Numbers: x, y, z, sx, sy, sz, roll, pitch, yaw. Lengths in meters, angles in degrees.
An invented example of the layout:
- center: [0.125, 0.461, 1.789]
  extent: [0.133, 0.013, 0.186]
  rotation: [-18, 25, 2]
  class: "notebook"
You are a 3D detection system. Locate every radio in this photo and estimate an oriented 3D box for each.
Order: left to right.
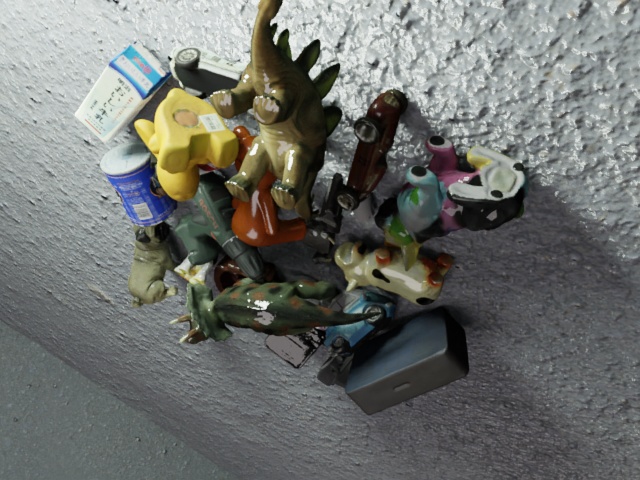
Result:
- center: [0.161, 0.224, 1.007]
  extent: [0.230, 0.131, 0.073]
  rotation: [-31, 111, 29]
  class: "radio"

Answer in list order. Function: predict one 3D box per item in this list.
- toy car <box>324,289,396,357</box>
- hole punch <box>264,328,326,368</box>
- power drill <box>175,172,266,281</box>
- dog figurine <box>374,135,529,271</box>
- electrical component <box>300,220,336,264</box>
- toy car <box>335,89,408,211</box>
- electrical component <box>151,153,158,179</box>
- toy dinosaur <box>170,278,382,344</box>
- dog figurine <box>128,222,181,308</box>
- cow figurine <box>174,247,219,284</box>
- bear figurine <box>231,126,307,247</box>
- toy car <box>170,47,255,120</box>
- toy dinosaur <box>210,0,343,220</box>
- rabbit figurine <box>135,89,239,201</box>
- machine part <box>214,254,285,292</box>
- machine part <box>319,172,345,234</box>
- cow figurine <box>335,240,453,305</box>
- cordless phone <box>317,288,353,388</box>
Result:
- center: [0.065, 0.150, 1.045]
  extent: [0.103, 0.161, 0.109]
  rotation: [52, -179, 22]
  class: "toy car"
- center: [-0.052, 0.215, 1.247]
  extent: [0.142, 0.092, 0.115]
  rotation: [39, 106, -2]
  class: "hole punch"
- center: [-0.204, -0.007, 1.050]
  extent: [0.232, 0.086, 0.207]
  rotation: [63, 151, -1]
  class: "power drill"
- center: [0.176, -0.034, 0.774]
  extent: [0.192, 0.108, 0.219]
  rotation: [20, 146, 12]
  class: "dog figurine"
- center: [-0.003, -0.002, 0.985]
  extent: [0.078, 0.045, 0.102]
  rotation: [24, 142, 10]
  class: "electrical component"
- center: [0.074, -0.119, 0.760]
  extent: [0.053, 0.089, 0.202]
  rotation: [28, 142, 12]
  class: "toy car"
- center: [-0.284, -0.152, 1.003]
  extent: [0.063, 0.094, 0.021]
  rotation: [-1, 146, -18]
  class: "electrical component"
- center: [-0.107, 0.128, 0.988]
  extent: [0.405, 0.192, 0.131]
  rotation: [-8, 92, 38]
  class: "toy dinosaur"
- center: [-0.402, 0.046, 1.233]
  extent: [0.121, 0.172, 0.190]
  rotation: [7, 145, 14]
  class: "dog figurine"
- center: [-0.276, 0.051, 1.220]
  extent: [0.068, 0.098, 0.167]
  rotation: [36, 163, -13]
  class: "cow figurine"
- center: [-0.091, -0.092, 0.911]
  extent: [0.120, 0.132, 0.195]
  rotation: [29, 122, 35]
  class: "bear figurine"
- center: [-0.138, -0.238, 0.809]
  extent: [0.202, 0.056, 0.073]
  rotation: [21, 148, 17]
  class: "toy car"
- center: [-0.037, -0.135, 0.728]
  extent: [0.105, 0.198, 0.470]
  rotation: [23, 149, 14]
  class: "toy dinosaur"
- center: [-0.226, -0.138, 0.846]
  extent: [0.162, 0.122, 0.173]
  rotation: [49, 144, 20]
  class: "rabbit figurine"
- center: [-0.156, 0.099, 1.204]
  extent: [0.180, 0.056, 0.179]
  rotation: [21, 143, 17]
  class: "machine part"
- center: [0.021, -0.051, 0.877]
  extent: [0.039, 0.084, 0.138]
  rotation: [6, 165, 1]
  class: "machine part"
- center: [0.118, 0.053, 0.934]
  extent: [0.195, 0.085, 0.127]
  rotation: [22, 136, 13]
  class: "cow figurine"
- center: [0.032, 0.201, 1.110]
  extent: [0.089, 0.146, 0.184]
  rotation: [7, 133, 49]
  class: "cordless phone"
